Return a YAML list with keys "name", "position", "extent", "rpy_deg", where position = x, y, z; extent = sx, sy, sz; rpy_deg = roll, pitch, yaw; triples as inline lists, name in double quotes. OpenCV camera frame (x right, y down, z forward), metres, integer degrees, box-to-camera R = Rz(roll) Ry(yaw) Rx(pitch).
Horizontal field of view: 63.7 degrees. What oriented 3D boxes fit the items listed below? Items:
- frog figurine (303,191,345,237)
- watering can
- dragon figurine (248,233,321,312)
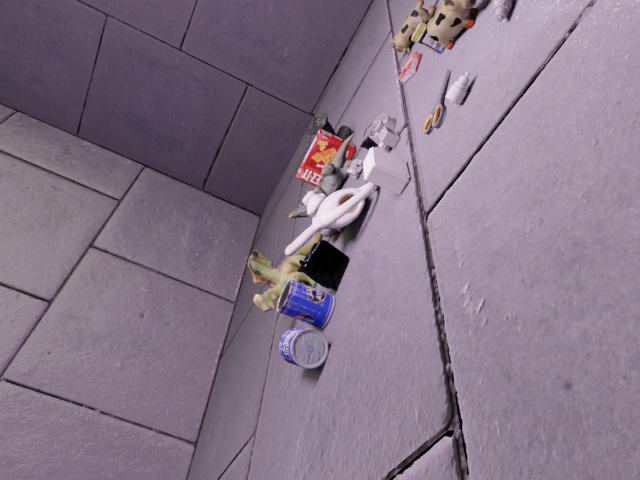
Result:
- name: "frog figurine"
  position: [0.005, -0.088, 1.749]
  extent: [0.121, 0.159, 0.140]
  rpy_deg: [137, 154, -64]
- name: "watering can"
  position: [0.028, -0.070, 1.573]
  extent: [0.349, 0.104, 0.224]
  rpy_deg: [-37, 4, -5]
- name: "dragon figurine"
  position: [-0.131, 0.091, 1.816]
  extent: [0.119, 0.242, 0.421]
  rpy_deg: [120, 165, -47]
